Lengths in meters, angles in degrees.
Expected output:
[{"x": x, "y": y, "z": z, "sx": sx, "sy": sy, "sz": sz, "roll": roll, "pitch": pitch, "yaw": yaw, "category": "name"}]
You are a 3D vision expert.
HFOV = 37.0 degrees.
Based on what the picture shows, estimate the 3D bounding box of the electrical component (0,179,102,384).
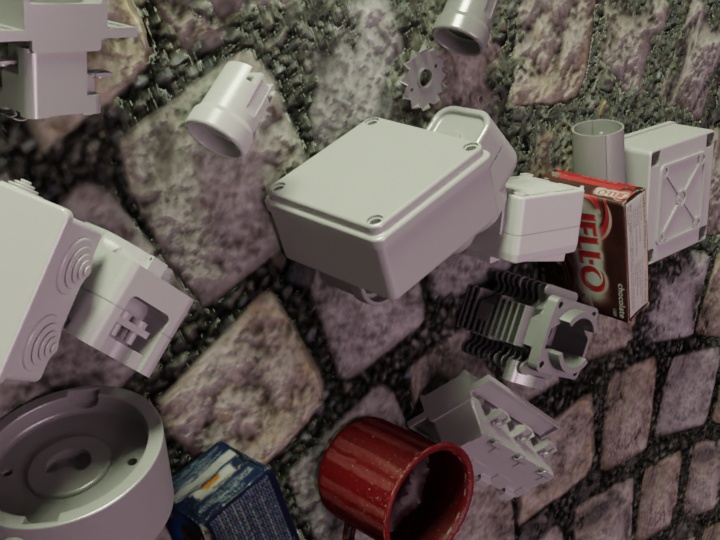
[{"x": -0.185, "y": 0.001, "z": 0.525, "sx": 0.048, "sy": 0.100, "sz": 0.099, "roll": 39, "pitch": 73, "yaw": -77, "category": "electrical component"}]

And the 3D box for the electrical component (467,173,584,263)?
[{"x": 0.120, "y": -0.037, "z": 0.836, "sx": 0.096, "sy": 0.062, "sz": 0.061, "roll": -10, "pitch": 111, "yaw": -42, "category": "electrical component"}]

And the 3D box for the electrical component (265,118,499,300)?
[{"x": 0.015, "y": -0.043, "z": 0.698, "sx": 0.109, "sy": 0.109, "sz": 0.056, "roll": -38, "pitch": 130, "yaw": -29, "category": "electrical component"}]

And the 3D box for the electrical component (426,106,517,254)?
[{"x": 0.069, "y": -0.063, "z": 0.783, "sx": 0.059, "sy": 0.054, "sz": 0.095, "roll": 44, "pitch": 72, "yaw": -44, "category": "electrical component"}]

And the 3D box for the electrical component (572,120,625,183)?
[{"x": 0.204, "y": -0.083, "z": 0.916, "sx": 0.043, "sy": 0.043, "sz": 0.081, "roll": -27, "pitch": 122, "yaw": -36, "category": "electrical component"}]

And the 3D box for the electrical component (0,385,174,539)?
[{"x": -0.155, "y": 0.121, "z": 0.592, "sx": 0.108, "sy": 0.108, "sz": 0.060, "roll": -34, "pitch": 131, "yaw": -32, "category": "electrical component"}]

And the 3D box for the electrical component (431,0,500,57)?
[{"x": 0.077, "y": -0.181, "z": 0.762, "sx": 0.040, "sy": 0.040, "sz": 0.046, "roll": 33, "pitch": 74, "yaw": -45, "category": "electrical component"}]

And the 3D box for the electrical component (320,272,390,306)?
[{"x": 0.000, "y": 0.000, "z": 0.742, "sx": 0.040, "sy": 0.046, "sz": 0.040, "roll": -17, "pitch": 115, "yaw": -40, "category": "electrical component"}]

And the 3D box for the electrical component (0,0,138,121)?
[{"x": -0.160, "y": -0.110, "z": 0.551, "sx": 0.081, "sy": 0.042, "sz": 0.063, "roll": -13, "pitch": 114, "yaw": -41, "category": "electrical component"}]

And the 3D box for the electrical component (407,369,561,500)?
[{"x": 0.107, "y": 0.137, "z": 0.872, "sx": 0.079, "sy": 0.063, "sz": 0.121, "roll": -33, "pitch": 139, "yaw": 20, "category": "electrical component"}]

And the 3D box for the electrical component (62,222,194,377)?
[{"x": -0.139, "y": 0.012, "z": 0.579, "sx": 0.050, "sy": 0.089, "sz": 0.055, "roll": 39, "pitch": 76, "yaw": -44, "category": "electrical component"}]

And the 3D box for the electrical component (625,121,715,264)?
[{"x": 0.267, "y": -0.070, "z": 0.973, "sx": 0.109, "sy": 0.056, "sz": 0.108, "roll": -20, "pitch": 117, "yaw": -39, "category": "electrical component"}]

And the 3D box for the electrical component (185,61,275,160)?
[{"x": -0.076, "y": -0.095, "z": 0.641, "sx": 0.040, "sy": 0.040, "sz": 0.046, "roll": 44, "pitch": 66, "yaw": -43, "category": "electrical component"}]
